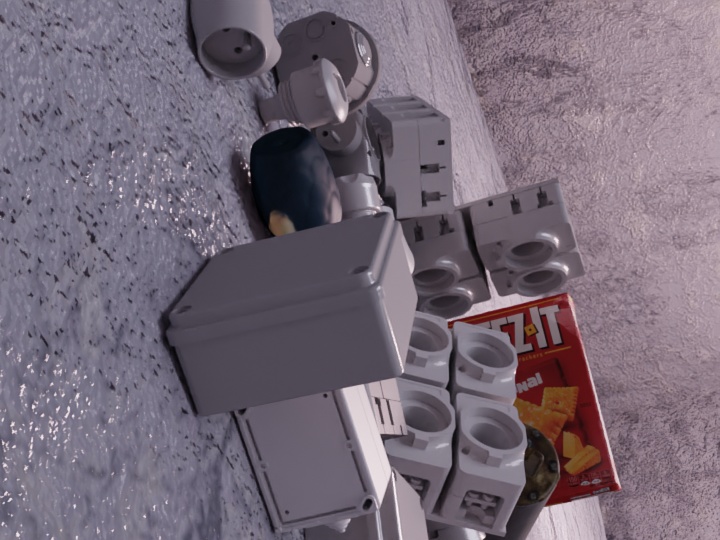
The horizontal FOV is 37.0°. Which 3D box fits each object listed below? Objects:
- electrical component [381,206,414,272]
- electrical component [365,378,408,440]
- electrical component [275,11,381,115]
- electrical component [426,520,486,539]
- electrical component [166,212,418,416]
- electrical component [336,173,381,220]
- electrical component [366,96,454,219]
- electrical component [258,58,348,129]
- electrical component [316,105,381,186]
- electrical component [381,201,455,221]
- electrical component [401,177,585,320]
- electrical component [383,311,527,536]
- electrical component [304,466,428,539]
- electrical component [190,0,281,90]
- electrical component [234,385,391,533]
[{"bbox_3d":[0.015,-0.031,0.962,0.077,0.043,0.079,42,34,-67],"label":"electrical component"},{"bbox_3d":[-0.006,0.087,0.713,0.089,0.050,0.055,31,45,-72],"label":"electrical component"},{"bbox_3d":[-0.027,-0.165,0.861,0.051,0.080,0.080,5,70,-71],"label":"electrical component"},{"bbox_3d":[0.072,0.208,0.899,0.055,0.055,0.047,16,56,-75],"label":"electrical component"},{"bbox_3d":[-0.030,0.020,0.557,0.108,0.109,0.056,-70,146,-69],"label":"electrical component"},{"bbox_3d":[-0.003,-0.047,0.903,0.043,0.043,0.062,34,43,-71],"label":"electrical component"},{"bbox_3d":[0.041,-0.111,1.033,0.150,0.062,0.089,-117,-158,-71],"label":"electrical component"},{"bbox_3d":[-0.042,-0.123,0.781,0.048,0.062,0.048,-15,90,-77],"label":"electrical component"},{"bbox_3d":[-0.014,-0.114,0.932,0.079,0.044,0.077,40,37,-69],"label":"electrical component"},{"bbox_3d":[0.059,-0.064,1.112,0.079,0.077,0.044,-89,159,-53],"label":"electrical component"},{"bbox_3d":[0.120,-0.013,1.065,0.105,0.186,0.060,56,22,-54],"label":"electrical component"},{"bbox_3d":[0.066,0.108,0.839,0.186,0.105,0.060,-85,-170,-58],"label":"electrical component"},{"bbox_3d":[0.008,0.182,0.646,0.078,0.057,0.113,56,22,-55],"label":"electrical component"},{"bbox_3d":[-0.077,-0.154,0.711,0.079,0.043,0.077,60,19,-48],"label":"electrical component"},{"bbox_3d":[-0.023,0.099,0.601,0.061,0.062,0.096,-55,128,-74],"label":"electrical component"}]
